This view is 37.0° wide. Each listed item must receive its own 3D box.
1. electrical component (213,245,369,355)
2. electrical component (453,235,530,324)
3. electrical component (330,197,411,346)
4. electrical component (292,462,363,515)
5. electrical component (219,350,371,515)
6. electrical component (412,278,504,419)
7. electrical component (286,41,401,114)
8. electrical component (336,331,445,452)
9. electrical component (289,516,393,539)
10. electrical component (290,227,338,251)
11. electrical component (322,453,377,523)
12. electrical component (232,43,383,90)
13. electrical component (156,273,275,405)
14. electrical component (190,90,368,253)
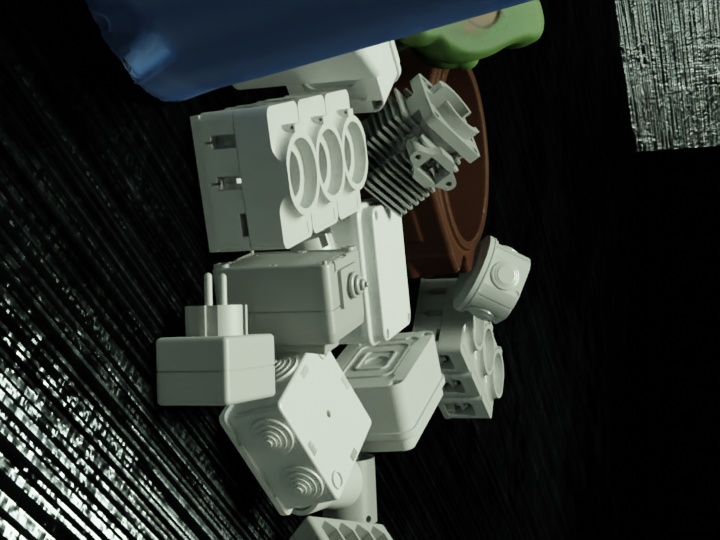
[{"bbox_3d":[-0.039,0.020,0.703,0.062,0.096,0.061,-30,117,-68],"label":"electrical component"},{"bbox_3d":[0.128,0.011,1.057,0.080,0.051,0.080,-155,-90,-85],"label":"electrical component"},{"bbox_3d":[0.000,0.000,0.870,0.078,0.057,0.113,-29,114,-68],"label":"electrical component"},{"bbox_3d":[-0.031,0.159,0.792,0.065,0.044,0.044,6,82,-65],"label":"electrical component"},{"bbox_3d":[-0.040,0.102,0.731,0.099,0.048,0.099,61,30,-21],"label":"electrical component"},{"bbox_3d":[0.108,0.086,1.150,0.150,0.062,0.089,62,32,-50],"label":"electrical component"},{"bbox_3d":[-0.021,-0.178,0.805,0.057,0.078,0.113,-68,149,-43],"label":"electrical component"},{"bbox_3d":[0.019,0.099,0.880,0.113,0.078,0.057,-47,129,-63],"label":"electrical component"},{"bbox_3d":[-0.020,0.226,0.786,0.083,0.075,0.047,20,22,-45],"label":"electrical component"},{"bbox_3d":[-0.032,-0.005,0.811,0.040,0.040,0.046,-49,127,-62],"label":"electrical component"},{"bbox_3d":[-0.008,0.188,0.844,0.043,0.043,0.081,-2,89,-70],"label":"electrical component"},{"bbox_3d":[-0.041,-0.180,0.704,0.056,0.109,0.108,37,53,-68],"label":"electrical component"},{"bbox_3d":[-0.086,0.040,0.644,0.066,0.047,0.076,5,83,-70],"label":"electrical component"},{"bbox_3d":[-0.048,-0.072,0.738,0.150,0.062,0.089,-35,121,-67],"label":"electrical component"}]
